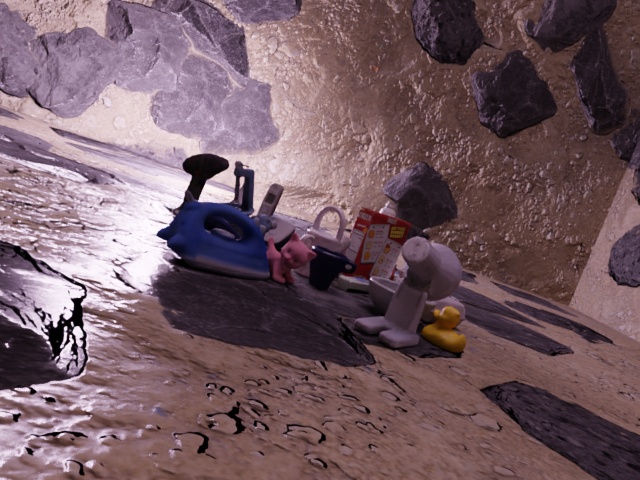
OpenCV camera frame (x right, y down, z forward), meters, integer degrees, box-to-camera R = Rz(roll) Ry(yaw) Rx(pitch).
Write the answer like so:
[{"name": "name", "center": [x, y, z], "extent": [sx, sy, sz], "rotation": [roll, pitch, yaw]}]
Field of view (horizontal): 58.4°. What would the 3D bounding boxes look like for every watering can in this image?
[{"name": "watering can", "center": [0.012, 0.005, 1.495], "extent": [0.100, 0.194, 0.173], "rotation": [22, 7, 16]}]

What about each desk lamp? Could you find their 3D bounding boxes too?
[{"name": "desk lamp", "center": [0.190, 0.100, 1.157], "extent": [0.117, 0.213, 0.204], "rotation": [24, 7, 30]}]

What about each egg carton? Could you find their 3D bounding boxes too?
[{"name": "egg carton", "center": [0.304, 0.178, 1.495], "extent": [0.151, 0.069, 0.107], "rotation": [16, 8, -32]}]

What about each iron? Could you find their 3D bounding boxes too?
[{"name": "iron", "center": [-0.196, -0.008, 1.195], "extent": [0.259, 0.141, 0.118], "rotation": [16, 8, -35]}]

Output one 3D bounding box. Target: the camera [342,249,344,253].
[{"name": "camera", "center": [0.030, 0.043, 1.650], "extent": [0.137, 0.101, 0.143], "rotation": [18, 7, -21]}]

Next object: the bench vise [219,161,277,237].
[{"name": "bench vise", "center": [-0.205, -0.092, 1.522], "extent": [0.121, 0.220, 0.208], "rotation": [25, 8, 35]}]

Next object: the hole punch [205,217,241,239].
[{"name": "hole punch", "center": [-0.244, -0.018, 1.359], "extent": [0.108, 0.091, 0.101], "rotation": [23, 7, 24]}]

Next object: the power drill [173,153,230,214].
[{"name": "power drill", "center": [-0.354, -0.161, 1.694], "extent": [0.076, 0.208, 0.228], "rotation": [15, 8, -40]}]

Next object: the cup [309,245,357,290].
[{"name": "cup", "center": [0.023, 0.076, 1.380], "extent": [0.117, 0.095, 0.092], "rotation": [21, 6, 9]}]

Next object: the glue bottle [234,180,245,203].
[{"name": "glue bottle", "center": [-0.246, -0.106, 1.722], "extent": [0.037, 0.173, 0.078], "rotation": [19, 6, -7]}]

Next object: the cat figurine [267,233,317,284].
[{"name": "cat figurine", "center": [-0.077, 0.035, 1.306], "extent": [0.127, 0.118, 0.067], "rotation": [24, 8, 32]}]

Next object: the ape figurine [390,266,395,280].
[{"name": "ape figurine", "center": [0.205, 0.095, 1.786], "extent": [0.076, 0.092, 0.077], "rotation": [17, 7, -27]}]

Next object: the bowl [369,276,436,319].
[{"name": "bowl", "center": [0.184, 0.149, 1.349], "extent": [0.167, 0.075, 0.167], "rotation": [20, 6, -2]}]

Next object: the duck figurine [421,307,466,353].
[{"name": "duck figurine", "center": [0.279, 0.190, 1.248], "extent": [0.078, 0.086, 0.104], "rotation": [15, 8, -40]}]

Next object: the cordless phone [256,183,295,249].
[{"name": "cordless phone", "center": [-0.134, -0.075, 1.752], "extent": [0.147, 0.185, 0.094], "rotation": [24, 7, 29]}]
